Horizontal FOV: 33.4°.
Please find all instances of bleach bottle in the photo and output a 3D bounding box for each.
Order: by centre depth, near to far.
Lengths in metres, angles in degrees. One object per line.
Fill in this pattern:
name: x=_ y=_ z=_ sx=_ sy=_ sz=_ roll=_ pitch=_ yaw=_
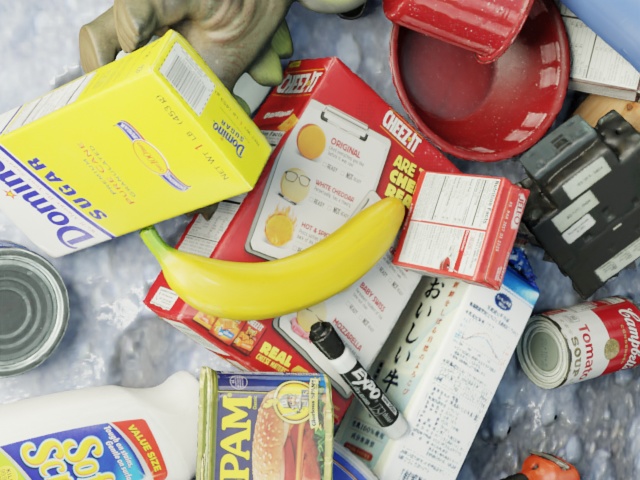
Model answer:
bleach bottle: x=-0.161 y=0.138 z=0.703 sx=0.250 sy=0.068 sz=0.102 roll=-17 pitch=104 yaw=-33

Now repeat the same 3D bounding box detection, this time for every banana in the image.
banana: x=-0.021 y=0.015 z=0.701 sx=0.197 sy=0.037 sz=0.069 roll=-8 pitch=101 yaw=-33

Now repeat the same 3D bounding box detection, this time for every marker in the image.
marker: x=0.027 y=0.099 z=0.759 sx=0.020 sy=0.020 sz=0.121 roll=-48 pitch=124 yaw=-18

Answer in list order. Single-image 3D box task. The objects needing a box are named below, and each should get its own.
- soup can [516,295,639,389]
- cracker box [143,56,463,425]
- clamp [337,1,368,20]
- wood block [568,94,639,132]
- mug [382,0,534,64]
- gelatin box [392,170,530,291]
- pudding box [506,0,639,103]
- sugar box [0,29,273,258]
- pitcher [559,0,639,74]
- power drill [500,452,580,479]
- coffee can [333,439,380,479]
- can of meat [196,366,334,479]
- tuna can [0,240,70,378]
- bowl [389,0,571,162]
soup can: x=0.233 y=0.090 z=0.947 sx=0.102 sy=0.069 sz=0.068 roll=-9 pitch=102 yaw=-31
cracker box: x=-0.005 y=0.001 z=0.777 sx=0.164 sy=0.072 sz=0.213 roll=38 pitch=75 yaw=-32
clamp: x=0.060 y=-0.275 z=0.741 sx=0.036 sy=0.165 sz=0.210 roll=13 pitch=77 yaw=-18
wood block: x=0.320 y=-0.137 z=0.895 sx=0.090 sy=0.091 sz=0.206 roll=22 pitch=121 yaw=-33
mug: x=0.097 y=-0.190 z=0.752 sx=0.081 sy=0.093 sz=0.117 roll=17 pitch=58 yaw=-16
gelatin box: x=0.098 y=-0.008 z=0.747 sx=0.030 sy=0.089 sz=0.073 roll=21 pitch=84 yaw=-37
pudding box: x=0.218 y=-0.169 z=0.877 sx=0.039 sy=0.114 sz=0.090 roll=14 pitch=90 yaw=-73
sugar box: x=-0.125 y=-0.050 z=0.631 sx=0.093 sy=0.177 sz=0.048 roll=51 pitch=39 yaw=-28
pitcher: x=0.201 y=-0.239 z=0.771 sx=0.243 sy=0.149 sz=0.144 roll=43 pitch=39 yaw=12
power drill: x=0.147 y=0.276 z=0.924 sx=0.187 sy=0.057 sz=0.184 roll=-16 pitch=105 yaw=-30
coffee can: x=-0.029 y=0.216 z=0.765 sx=0.140 sy=0.103 sz=0.102 roll=-49 pitch=119 yaw=-25
can of meat: x=-0.037 y=0.135 z=0.702 sx=0.084 sy=0.057 sz=0.102 roll=3 pitch=84 yaw=-11
tuna can: x=-0.204 y=0.044 z=0.677 sx=0.085 sy=0.034 sz=0.086 roll=-5 pitch=99 yaw=-32
bowl: x=0.114 y=-0.140 z=0.833 sx=0.161 sy=0.055 sz=0.162 roll=0 pitch=91 yaw=-23
